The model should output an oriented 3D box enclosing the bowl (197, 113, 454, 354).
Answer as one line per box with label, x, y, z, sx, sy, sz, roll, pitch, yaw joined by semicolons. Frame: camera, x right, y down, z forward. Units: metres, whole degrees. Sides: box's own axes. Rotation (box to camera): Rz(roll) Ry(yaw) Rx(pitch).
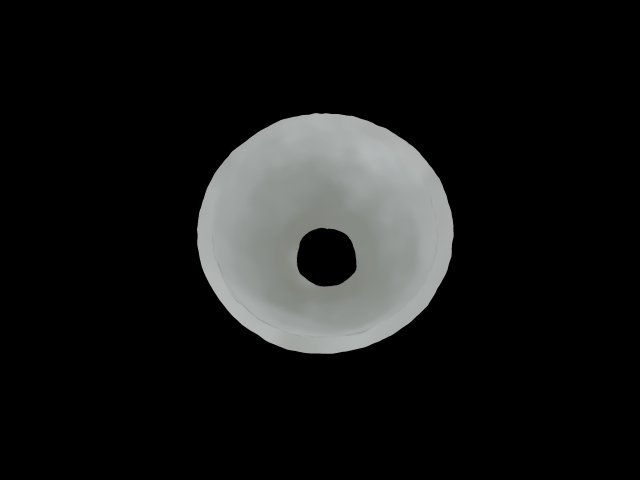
bowl;0.004;0.001;0.400;0.167;0.075;0.167;0;69;0
